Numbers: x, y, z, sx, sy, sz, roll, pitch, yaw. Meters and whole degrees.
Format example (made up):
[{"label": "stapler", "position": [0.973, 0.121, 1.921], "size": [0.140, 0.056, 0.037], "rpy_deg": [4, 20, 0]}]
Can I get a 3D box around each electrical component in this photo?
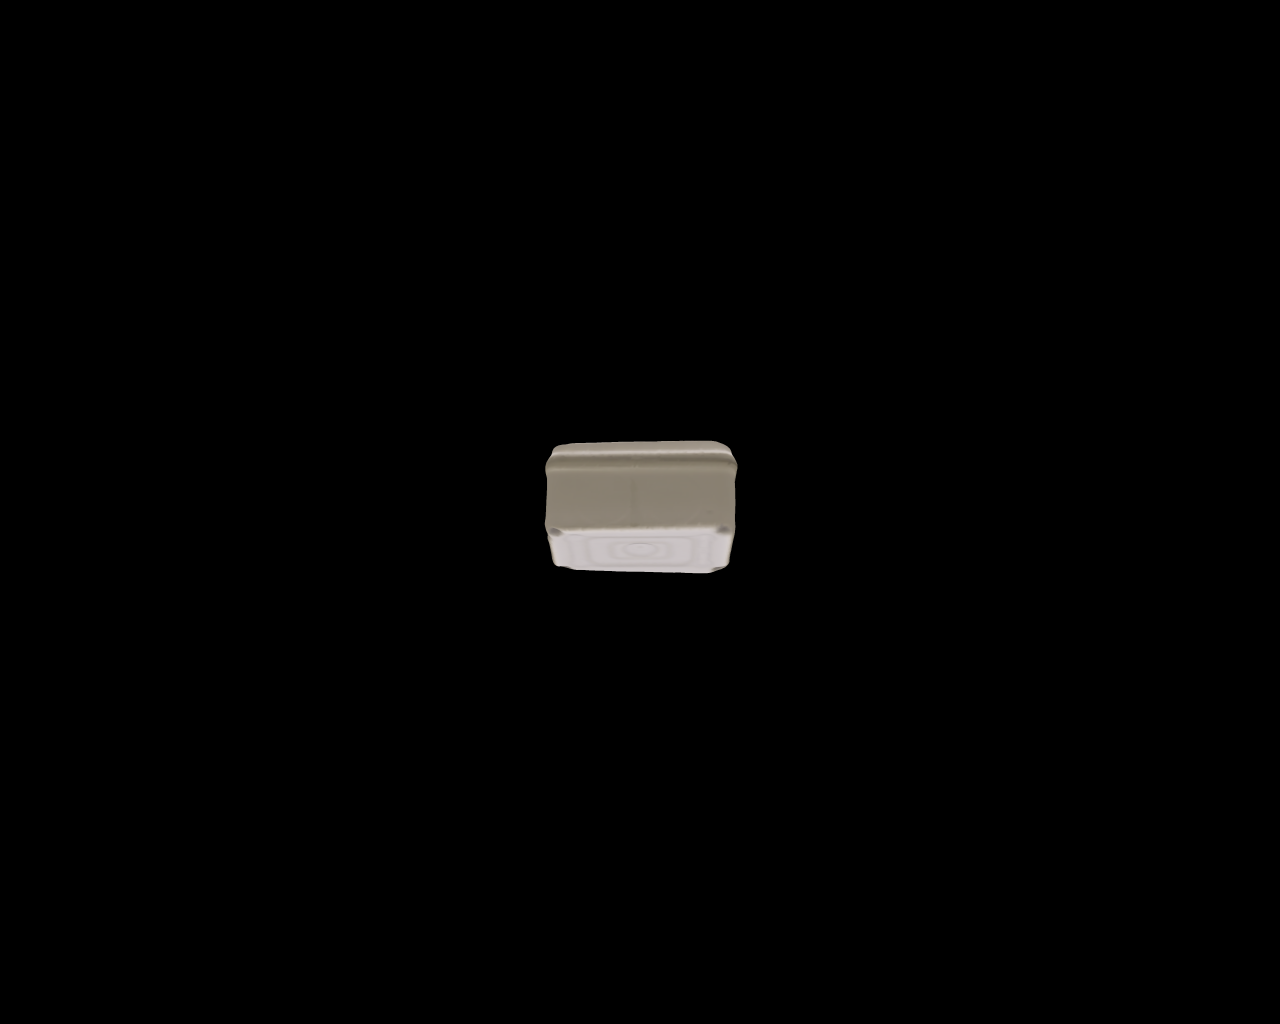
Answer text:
[{"label": "electrical component", "position": [0.001, -0.003, 0.650], "size": [0.113, 0.057, 0.078], "rpy_deg": [0, -23, 0]}]
